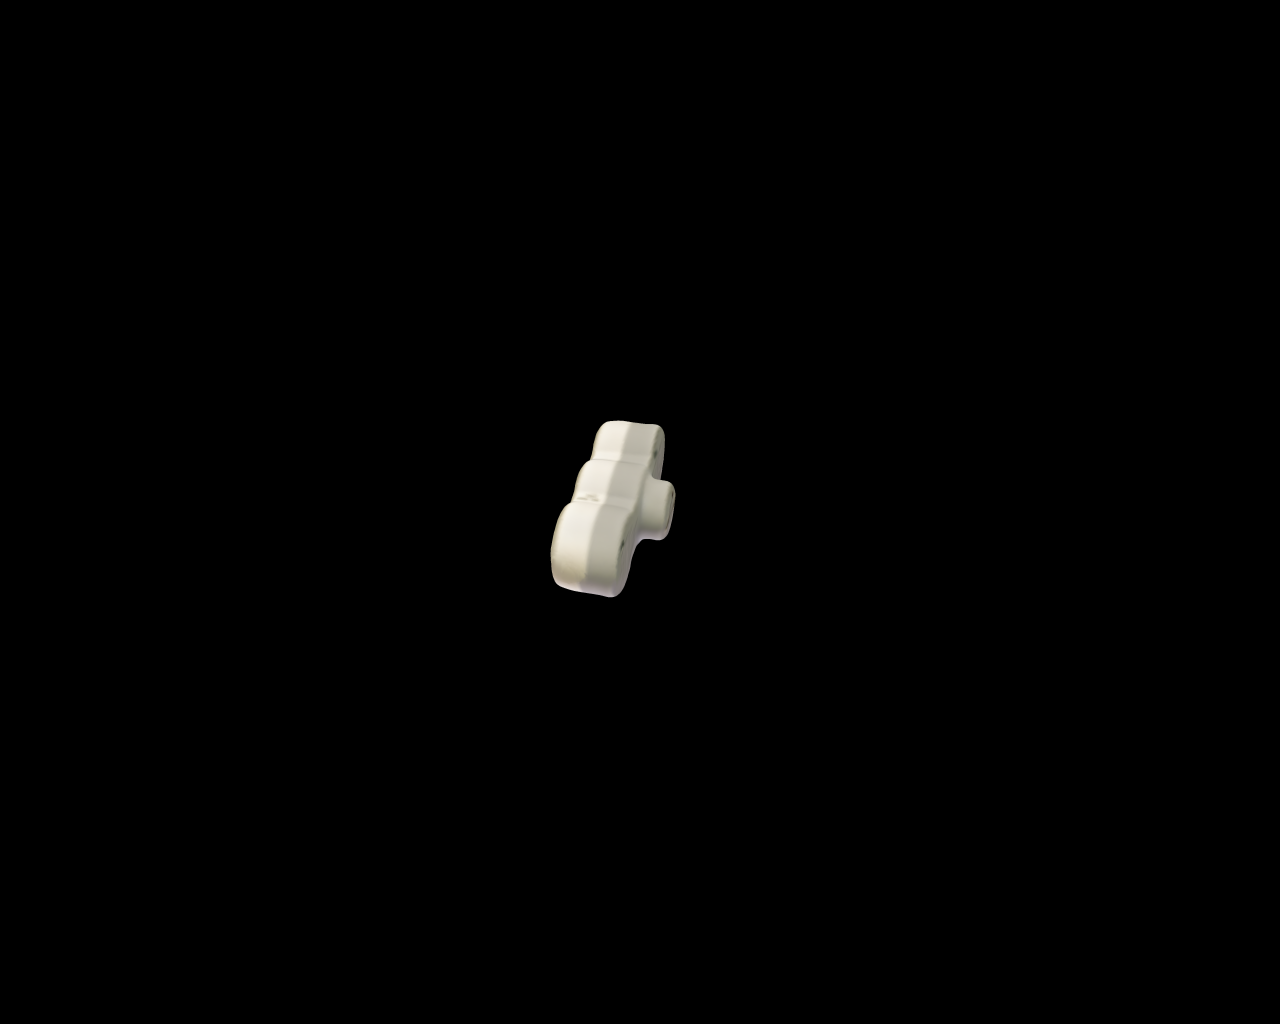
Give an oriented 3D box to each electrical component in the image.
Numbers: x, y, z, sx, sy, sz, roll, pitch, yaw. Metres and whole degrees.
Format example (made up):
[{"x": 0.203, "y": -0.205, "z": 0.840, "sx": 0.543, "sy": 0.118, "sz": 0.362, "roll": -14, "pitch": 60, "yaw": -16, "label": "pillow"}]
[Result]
[{"x": 0.001, "y": -0.003, "z": 0.650, "sx": 0.074, "sy": 0.052, "sz": 0.138, "roll": 8, "pitch": 40, "yaw": 10, "label": "electrical component"}]
